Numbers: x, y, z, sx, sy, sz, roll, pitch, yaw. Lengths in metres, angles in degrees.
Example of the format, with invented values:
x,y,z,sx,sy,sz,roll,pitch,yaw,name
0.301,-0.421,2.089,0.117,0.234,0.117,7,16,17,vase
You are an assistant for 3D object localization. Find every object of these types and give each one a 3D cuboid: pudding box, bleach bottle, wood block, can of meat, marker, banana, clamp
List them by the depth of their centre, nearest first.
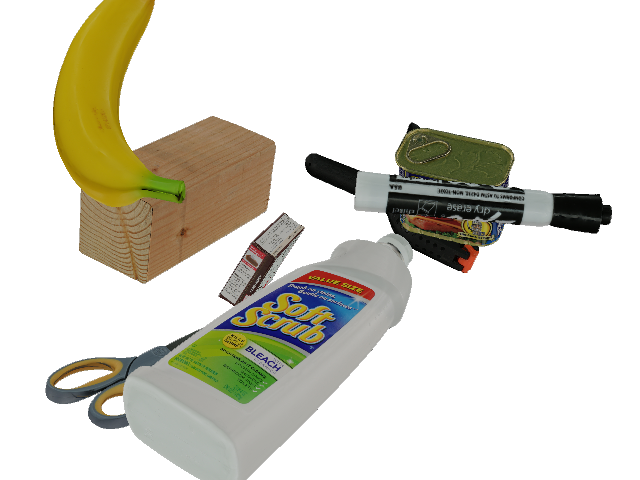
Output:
x,y,z,sx,sy,sz,roll,pitch,yaw,name
0.077,-0.018,0.506,0.121,0.020,0.020,5,0,1,marker
-0.123,-0.084,0.629,0.069,0.198,0.037,-7,-39,-9,banana
-0.018,0.065,0.762,0.103,0.068,0.250,26,44,25,bleach bottle
0.120,-0.046,0.968,0.102,0.057,0.084,14,-40,18,can of meat
-0.143,-0.048,1.099,0.090,0.091,0.205,24,33,23,wood block
0.091,-0.044,1.165,0.164,0.210,0.036,-15,-37,-28,clamp
-0.070,0.025,1.294,0.039,0.090,0.113,33,26,2,pudding box

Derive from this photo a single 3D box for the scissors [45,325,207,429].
x,y,z,sx,sy,sz,roll,pitch,yaw,name
-0.140,0.116,0.942,0.201,0.016,0.096,-13,36,-33,scissors
